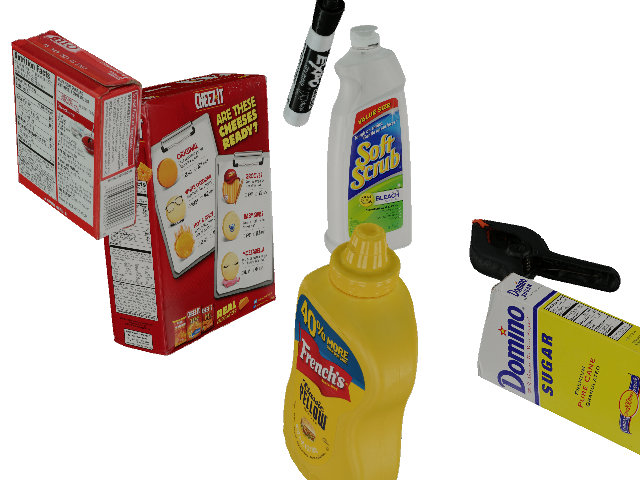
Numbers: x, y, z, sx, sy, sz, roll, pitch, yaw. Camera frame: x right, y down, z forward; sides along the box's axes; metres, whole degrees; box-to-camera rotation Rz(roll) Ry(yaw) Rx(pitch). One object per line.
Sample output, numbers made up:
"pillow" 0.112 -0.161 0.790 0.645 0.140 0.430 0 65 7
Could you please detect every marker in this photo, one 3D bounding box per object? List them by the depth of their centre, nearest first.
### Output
"marker" -0.005 -0.121 0.721 0.020 0.020 0.121 0 -32 -14

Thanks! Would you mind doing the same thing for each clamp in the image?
"clamp" 0.213 0.022 1.066 0.120 0.039 0.171 -8 32 -15

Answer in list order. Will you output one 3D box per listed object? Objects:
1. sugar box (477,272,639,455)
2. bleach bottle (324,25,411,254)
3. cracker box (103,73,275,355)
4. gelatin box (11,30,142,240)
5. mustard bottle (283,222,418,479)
"sugar box" 0.217 0.103 0.875 0.176 0.093 0.048 22 33 29
"bleach bottle" 0.047 -0.110 1.181 0.102 0.251 0.068 -10 25 -11
"cracker box" -0.114 -0.029 0.929 0.072 0.214 0.163 7 18 32
"gelatin box" -0.129 -0.056 0.565 0.073 0.089 0.030 32 40 31
"mustard bottle" 0.019 0.071 0.658 0.058 0.192 0.096 -14 41 -26
